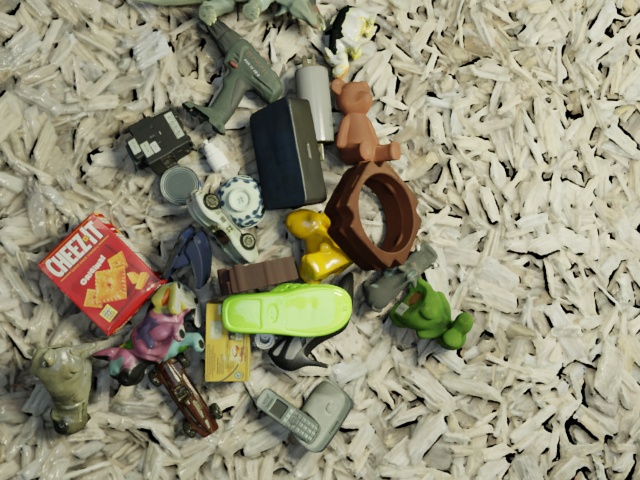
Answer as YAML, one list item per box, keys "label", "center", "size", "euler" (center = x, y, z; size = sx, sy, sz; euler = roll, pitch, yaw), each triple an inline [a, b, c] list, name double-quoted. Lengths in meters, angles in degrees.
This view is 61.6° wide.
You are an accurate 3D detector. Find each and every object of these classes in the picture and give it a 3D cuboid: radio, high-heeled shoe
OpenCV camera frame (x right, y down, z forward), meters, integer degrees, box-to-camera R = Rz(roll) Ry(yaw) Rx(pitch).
- label: "radio"
  center: [-0.072, -0.180, 1.165]
  size: [0.131, 0.073, 0.229]
  euler: [-11, 88, 40]
- label: "high-heeled shoe"
  center: [-0.017, 0.177, 1.203]
  size: [0.145, 0.086, 0.248]
  euler: [13, 71, 21]

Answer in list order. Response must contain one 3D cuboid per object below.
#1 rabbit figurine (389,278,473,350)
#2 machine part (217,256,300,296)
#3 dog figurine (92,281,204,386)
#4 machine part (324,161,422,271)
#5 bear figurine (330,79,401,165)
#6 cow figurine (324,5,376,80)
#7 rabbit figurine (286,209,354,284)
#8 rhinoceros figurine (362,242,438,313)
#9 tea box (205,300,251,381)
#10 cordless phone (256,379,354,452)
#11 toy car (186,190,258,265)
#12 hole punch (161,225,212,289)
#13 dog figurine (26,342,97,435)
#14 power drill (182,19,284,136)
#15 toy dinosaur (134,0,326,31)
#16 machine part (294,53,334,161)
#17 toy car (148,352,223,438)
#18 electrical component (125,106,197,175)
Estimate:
- label: "rabbit figurine"
  center: [0.269, 0.178, 1.185]
  size: [0.170, 0.159, 0.121]
  euler: [40, 76, -18]
- label: "machine part"
  center: [-0.129, 0.074, 1.137]
  size: [0.179, 0.179, 0.056]
  euler: [-11, 86, -5]
- label: "dog figurine"
  center: [-0.369, 0.202, 1.144]
  size: [0.219, 0.108, 0.191]
  euler: [-20, 60, 11]
- label: "machine part"
  center: [0.114, -0.050, 1.147]
  size: [0.201, 0.087, 0.201]
  euler: [44, 55, -24]
- label: "bear figurine"
  center: [0.096, -0.266, 1.189]
  size: [0.120, 0.132, 0.195]
  euler: [-2, 92, -35]
- label: "cow figurine"
  center: [0.052, -0.448, 1.215]
  size: [0.098, 0.068, 0.167]
  euler: [28, 83, 3]
- label: "rabbit figurine"
  center: [-0.002, -0.004, 1.179]
  size: [0.162, 0.121, 0.173]
  euler: [-34, 72, -7]
- label: "rhinoceros figurine"
  center: [0.175, 0.078, 1.188]
  size: [0.190, 0.112, 0.073]
  euler: [-41, 92, 4]
- label: "tea box"
  center: [-0.200, 0.219, 1.176]
  size: [0.098, 0.068, 0.169]
  euler: [3, 89, -5]
- label: "cordless phone"
  center: [-0.035, 0.357, 1.180]
  size: [0.184, 0.089, 0.146]
  euler: [34, 86, 2]
- label: "toy car"
  center: [-0.212, -0.026, 1.160]
  size: [0.201, 0.073, 0.056]
  euler: [49, 58, -15]
- label: "hole punch"
  center: [-0.271, 0.037, 1.149]
  size: [0.092, 0.142, 0.115]
  euler: [22, 101, -2]
- label: "dog figurine"
  center: [-0.528, 0.311, 1.102]
  size: [0.121, 0.172, 0.190]
  euler: [-5, 82, 6]
- label: "power drill"
  center: [-0.213, -0.351, 1.194]
  size: [0.232, 0.086, 0.207]
  euler: [38, 79, -3]
- label: "toy dinosaur"
  center: [-0.182, -0.547, 1.172]
  size: [0.405, 0.192, 0.131]
  euler: [10, 122, 10]
- label: "machine part"
  center: [-0.012, -0.296, 1.201]
  size: [0.079, 0.079, 0.243]
  euler: [-5, 88, -5]
- label: "toy car"
  center: [-0.293, 0.341, 1.175]
  size: [0.089, 0.053, 0.202]
  euler: [-32, 90, -8]
- label: "electrical component"
  center: [-0.351, -0.212, 1.167]
  size: [0.134, 0.058, 0.115]
  euler: [-29, 69, -5]
